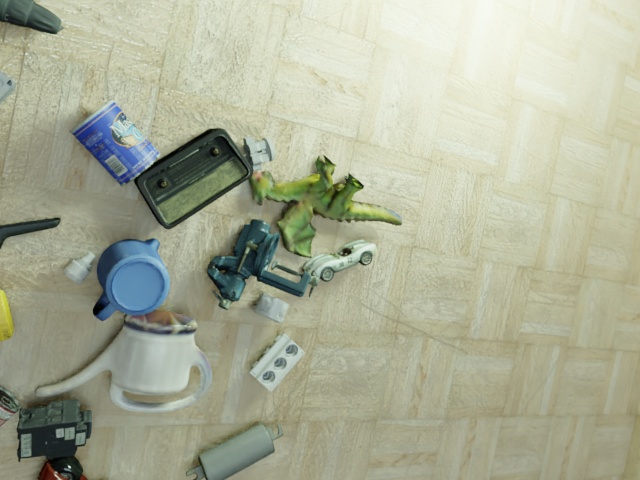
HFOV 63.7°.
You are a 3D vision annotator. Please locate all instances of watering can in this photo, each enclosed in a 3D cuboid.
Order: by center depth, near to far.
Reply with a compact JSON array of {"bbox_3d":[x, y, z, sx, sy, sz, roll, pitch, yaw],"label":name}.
[{"bbox_3d":[-0.397,0.254,1.089,0.347,0.104,0.224,10,92,-18],"label":"watering can"}]

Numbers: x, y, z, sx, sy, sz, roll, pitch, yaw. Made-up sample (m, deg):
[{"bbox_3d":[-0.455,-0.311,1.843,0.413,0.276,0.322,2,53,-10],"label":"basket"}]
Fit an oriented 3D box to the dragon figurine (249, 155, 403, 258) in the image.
[{"bbox_3d":[0.004,-0.064,1.270,0.406,0.124,0.241,36,98,-24],"label":"dragon figurine"}]
